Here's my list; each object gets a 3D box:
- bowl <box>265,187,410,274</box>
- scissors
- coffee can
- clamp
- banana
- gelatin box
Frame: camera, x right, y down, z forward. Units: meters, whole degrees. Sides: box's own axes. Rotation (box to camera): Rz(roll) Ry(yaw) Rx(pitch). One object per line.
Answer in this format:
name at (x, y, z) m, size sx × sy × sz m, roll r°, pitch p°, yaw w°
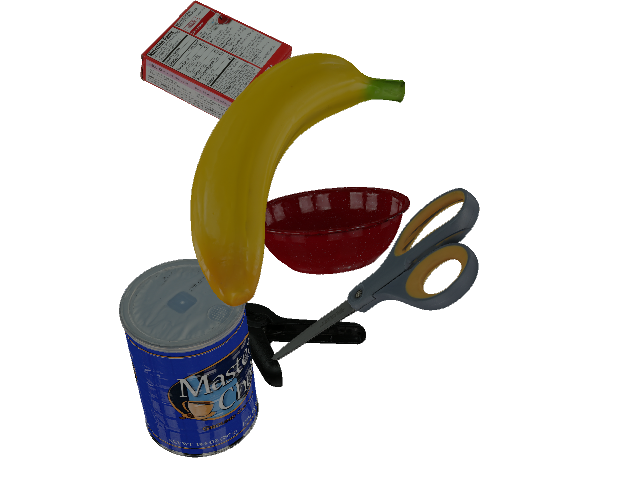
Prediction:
bowl at (0.010, -0.007, 1.052) m, size 0.162 × 0.055 × 0.162 m, roll -6°, pitch 16°, yaw 2°
scissors at (0.040, 0.046, 0.743) m, size 0.016 × 0.202 × 0.096 m, roll 33°, pitch 21°, yaw -31°
coffee can at (-0.109, 0.101, 0.910) m, size 0.103 × 0.140 × 0.103 m, roll -2°, pitch 42°, yaw 2°
clamp at (-0.075, 0.111, 1.243) m, size 0.210 × 0.036 × 0.164 m, roll 13°, pitch 22°, yaw 29°
banana at (-0.022, -0.046, 0.536) m, size 0.070 × 0.037 × 0.197 m, roll 20°, pitch 46°, yaw 17°
gelatin box at (-0.077, -0.131, 0.789) m, size 0.089 × 0.073 × 0.030 m, roll 27°, pitch -35°, yaw 10°
